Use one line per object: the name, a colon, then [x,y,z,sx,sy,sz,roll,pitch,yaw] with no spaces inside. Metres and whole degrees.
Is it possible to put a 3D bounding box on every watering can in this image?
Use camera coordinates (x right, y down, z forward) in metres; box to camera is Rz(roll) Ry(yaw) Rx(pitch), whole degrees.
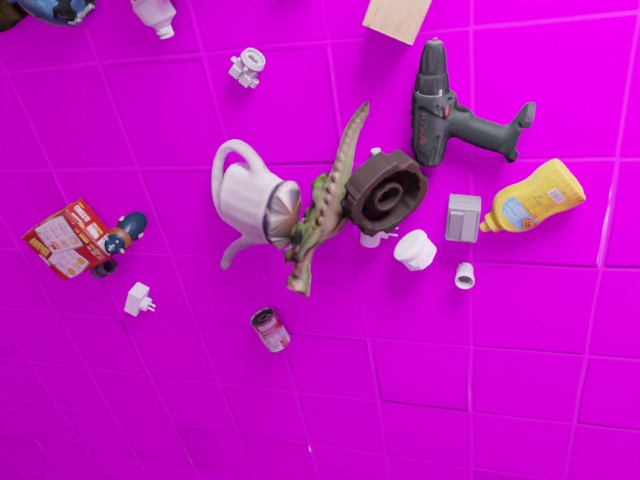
watering can: [-0.147,-0.045,1.117,0.226,0.105,0.340,24,128,29]

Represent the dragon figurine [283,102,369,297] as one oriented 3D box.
dragon figurine: [0.003,-0.050,1.002,0.122,0.248,0.400,20,130,9]
